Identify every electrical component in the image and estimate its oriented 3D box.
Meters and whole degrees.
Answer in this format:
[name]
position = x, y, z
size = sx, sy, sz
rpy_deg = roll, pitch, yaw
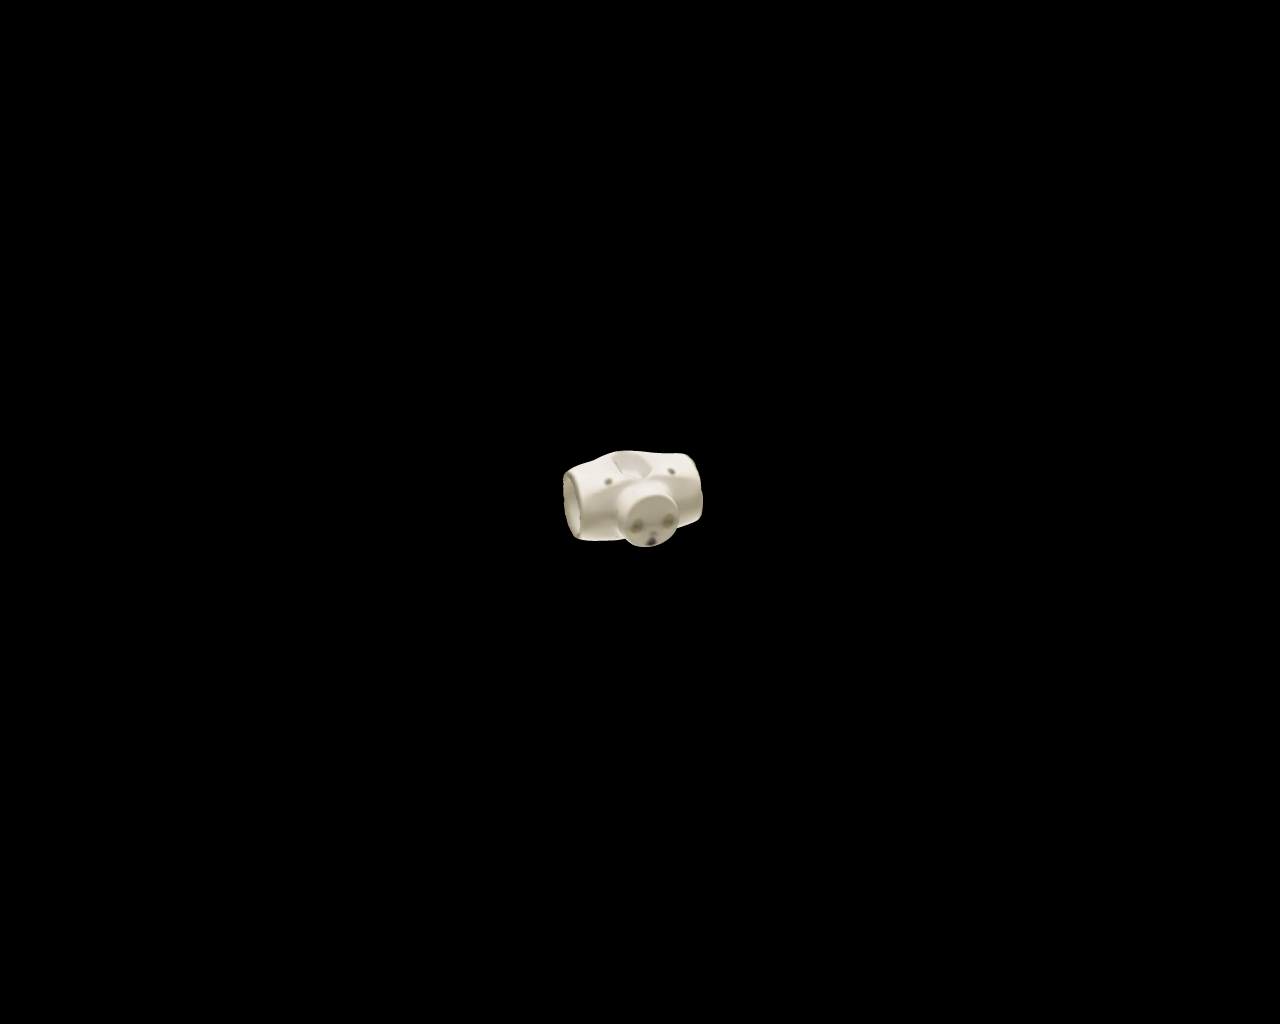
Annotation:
[electrical component]
position = 0.001, -0.003, 0.650
size = 0.077, 0.043, 0.079
rpy_deg = -8, 28, -16
